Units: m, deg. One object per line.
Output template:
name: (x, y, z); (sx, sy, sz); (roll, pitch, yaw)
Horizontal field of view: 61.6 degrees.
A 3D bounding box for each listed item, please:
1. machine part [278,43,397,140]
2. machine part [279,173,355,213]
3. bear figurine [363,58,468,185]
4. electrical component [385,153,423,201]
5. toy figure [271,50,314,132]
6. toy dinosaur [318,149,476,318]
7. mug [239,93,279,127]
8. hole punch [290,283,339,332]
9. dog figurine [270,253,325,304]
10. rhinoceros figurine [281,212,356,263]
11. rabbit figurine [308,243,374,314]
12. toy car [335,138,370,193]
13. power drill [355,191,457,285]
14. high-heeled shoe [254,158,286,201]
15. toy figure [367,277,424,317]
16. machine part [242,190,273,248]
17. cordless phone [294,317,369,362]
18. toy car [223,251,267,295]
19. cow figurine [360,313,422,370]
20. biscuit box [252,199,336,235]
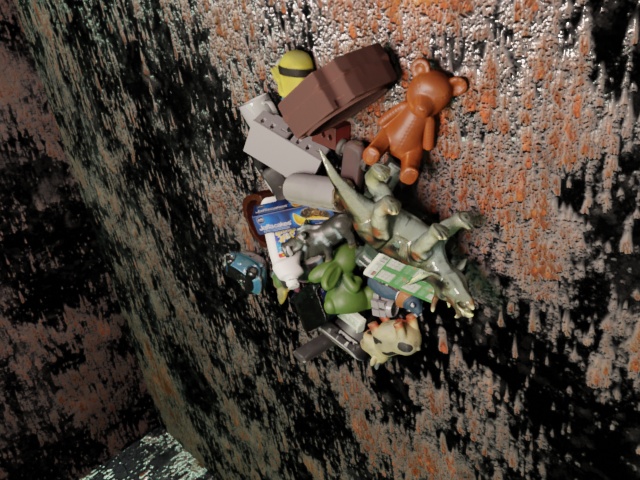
machine part: (0.036, -0.283, 1.045); (0.201, 0.201, 0.087); (-24, 95, 54)
machine part: (-0.003, -0.110, 1.227); (0.243, 0.079, 0.079); (13, 123, 46)
bear figurine: (0.176, -0.219, 0.989); (0.120, 0.132, 0.195); (28, 145, -2)
electrical component: (0.150, -0.112, 1.112); (0.075, 0.047, 0.119); (33, 109, 32)
toy figure: (-0.048, -0.336, 1.220); (0.089, 0.082, 0.180); (2, 109, 29)
toy dinosaur: (0.147, -0.015, 1.041); (0.405, 0.131, 0.192); (35, 136, 7)
mug: (-0.137, -0.308, 1.356); (0.110, 0.081, 0.107); (-1, 124, 45)
hole punch: (-0.002, 0.172, 1.447); (0.142, 0.092, 0.116); (-35, 74, 50)
dog figurine: (-0.069, 0.100, 1.520); (0.192, 0.108, 0.219); (32, 139, 31)
rhinoceros figurine: (-0.003, -0.004, 1.288); (0.190, 0.073, 0.112); (-25, 131, 20)
rabbit figurine: (0.051, 0.091, 1.344); (0.121, 0.159, 0.170); (17, 111, 56)
toy car: (0.074, -0.141, 1.217); (0.089, 0.053, 0.202); (32, 144, 23)
power drill: (0.167, 0.008, 1.183); (0.232, 0.086, 0.207); (39, 144, 16)
high-heeled shoe: (-0.077, -0.139, 1.415); (0.248, 0.145, 0.086); (42, 108, -13)
toy figure: (0.183, 0.124, 1.261); (0.155, 0.064, 0.057); (30, 97, 29)
machine part: (-0.153, -0.061, 1.553); (0.180, 0.056, 0.179); (31, 134, 37)
cordless phone: (0.033, 0.294, 1.451); (0.147, 0.184, 0.088); (34, 132, 33)
toy car: (-0.224, 0.091, 1.699); (0.162, 0.103, 0.109); (33, 140, 18)
cow figurine: (0.175, 0.254, 1.341); (0.195, 0.085, 0.127); (-18, 92, 53)
biscuit box: (-0.063, -0.067, 1.326); (0.203, 0.063, 0.059); (-12, 122, 9)
